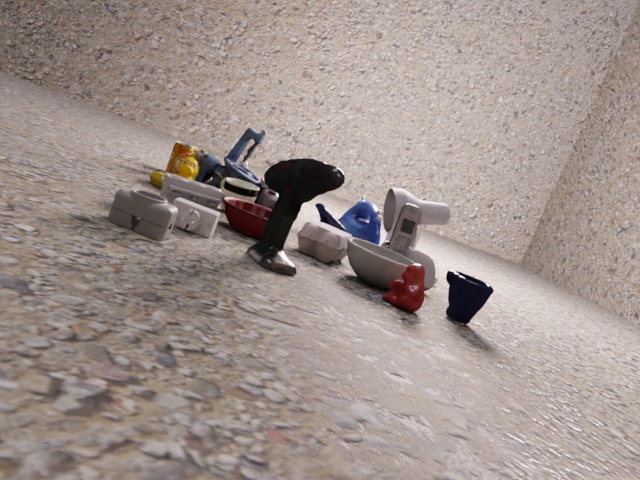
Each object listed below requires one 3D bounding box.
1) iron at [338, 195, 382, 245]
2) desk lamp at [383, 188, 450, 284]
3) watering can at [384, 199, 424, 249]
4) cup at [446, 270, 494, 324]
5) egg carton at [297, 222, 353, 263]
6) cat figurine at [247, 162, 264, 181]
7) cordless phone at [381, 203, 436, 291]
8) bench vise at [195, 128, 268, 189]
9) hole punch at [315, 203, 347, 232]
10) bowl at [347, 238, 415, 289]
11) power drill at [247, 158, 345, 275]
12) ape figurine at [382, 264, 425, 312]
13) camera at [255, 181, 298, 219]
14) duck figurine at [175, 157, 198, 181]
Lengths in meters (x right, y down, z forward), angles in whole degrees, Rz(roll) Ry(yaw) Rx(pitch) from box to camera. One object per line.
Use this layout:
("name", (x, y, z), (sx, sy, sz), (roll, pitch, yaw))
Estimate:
("iron", (0.139, -0.047, 1.703), (0.119, 0.141, 0.257), (19, 9, -19))
("desk lamp", (0.247, -0.017, 1.537), (0.203, 0.213, 0.118), (20, 9, -12))
("watering can", (0.269, -0.037, 1.782), (0.101, 0.194, 0.173), (23, 8, 9))
("cup", (0.292, 0.119, 1.195), (0.092, 0.095, 0.117), (16, 10, -35))
("egg carton", (0.012, 0.005, 1.304), (0.107, 0.069, 0.151), (24, 9, 16))
("cat figurine", (-0.222, -0.175, 1.687), (0.128, 0.118, 0.067), (15, 10, -36))
("cordless phone", (0.221, 0.017, 1.349), (0.148, 0.185, 0.094), (19, 9, -18))
("bench vise", (-0.241, -0.219, 1.569), (0.207, 0.220, 0.121), (21, 8, -6))
("hole punch", (0.025, -0.045, 1.573), (0.101, 0.091, 0.108), (19, 9, -19))
("bowl", (0.126, 0.060, 1.224), (0.167, 0.075, 0.167), (21, 8, -3))
("power drill", (-0.050, -0.051, 1.022), (0.076, 0.208, 0.228), (16, 10, -33))
("ape figurine", (0.172, 0.088, 1.101), (0.076, 0.092, 0.078), (21, 8, -4))
("camera", (-0.110, -0.086, 1.468), (0.137, 0.101, 0.142), (14, 12, -44))
("duck figurine", (-0.341, -0.171, 1.472), (0.077, 0.086, 0.104), (20, 8, -9))
